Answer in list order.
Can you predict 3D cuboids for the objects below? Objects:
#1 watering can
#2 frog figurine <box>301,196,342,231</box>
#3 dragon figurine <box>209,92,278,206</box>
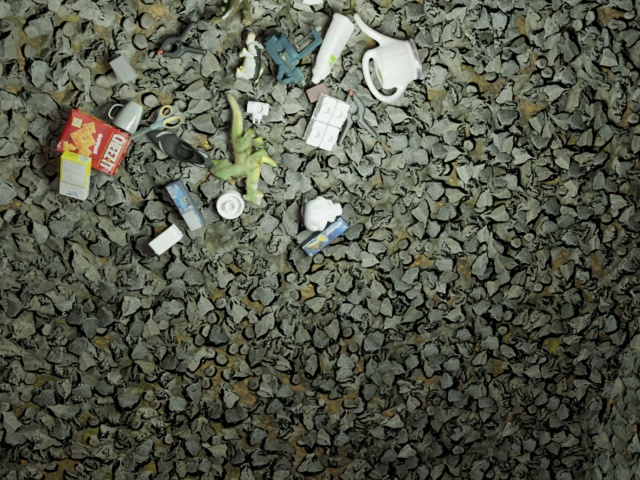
[{"bbox_3d":[0.259,-0.696,1.927,0.225,0.105,0.344,-19,105,-5],"label":"watering can"},{"bbox_3d":[0.006,-0.101,2.014,0.159,0.122,0.138,2,84,2],"label":"frog figurine"},{"bbox_3d":[-0.314,-0.318,1.930,0.242,0.123,0.408,-31,97,8],"label":"dragon figurine"}]
